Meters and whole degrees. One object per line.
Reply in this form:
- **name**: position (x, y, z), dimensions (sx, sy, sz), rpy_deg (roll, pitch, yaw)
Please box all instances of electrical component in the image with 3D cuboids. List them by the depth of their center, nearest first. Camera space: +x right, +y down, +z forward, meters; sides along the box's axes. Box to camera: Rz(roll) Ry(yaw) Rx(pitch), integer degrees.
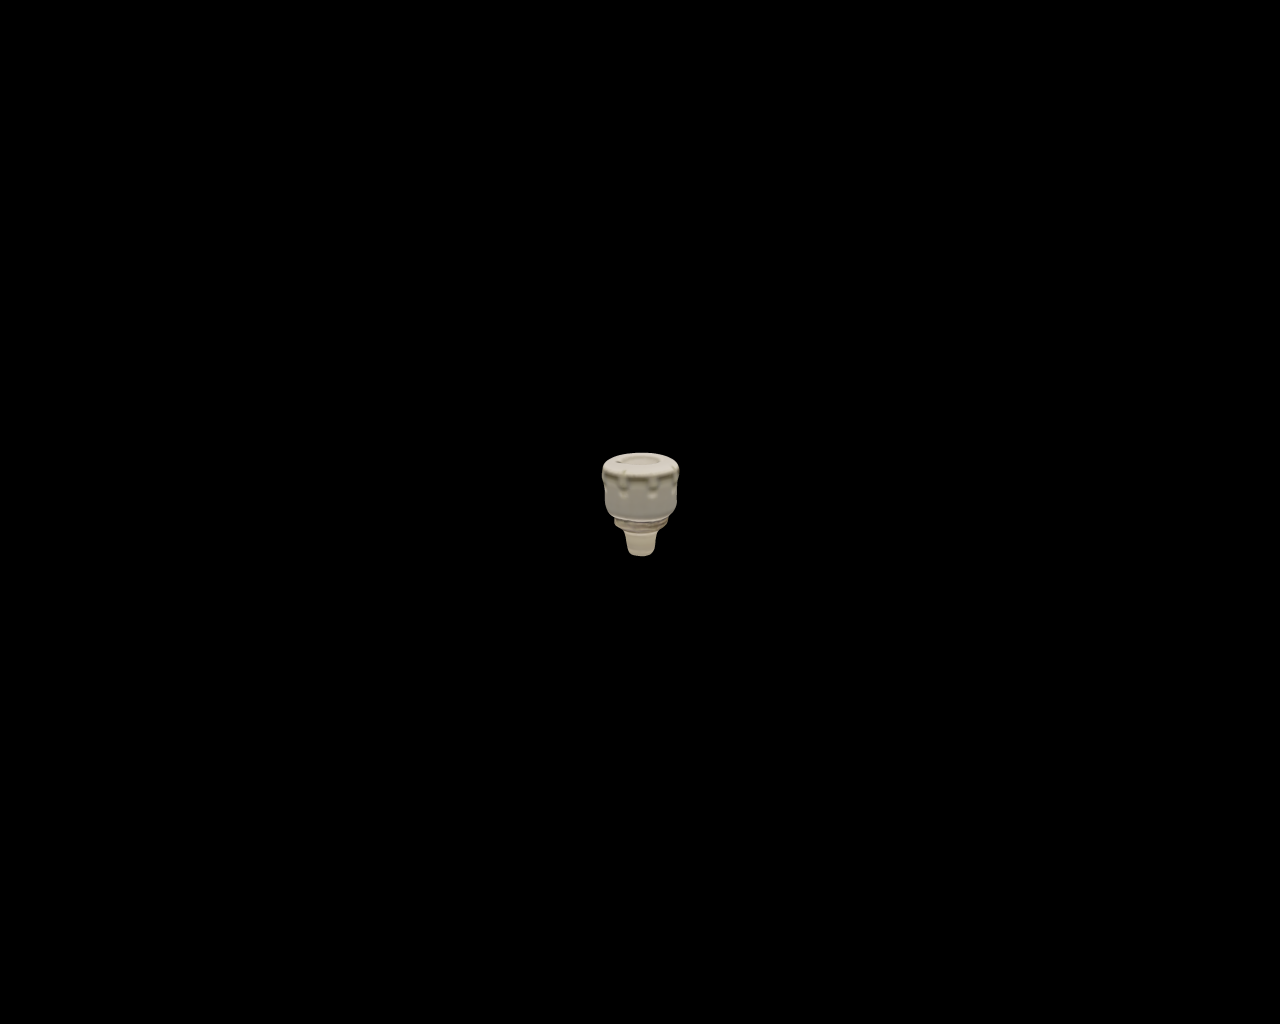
- **electrical component**: position (0.001, -0.003, 0.650), dimensions (0.048, 0.062, 0.048), rpy_deg (0, 17, 0)
